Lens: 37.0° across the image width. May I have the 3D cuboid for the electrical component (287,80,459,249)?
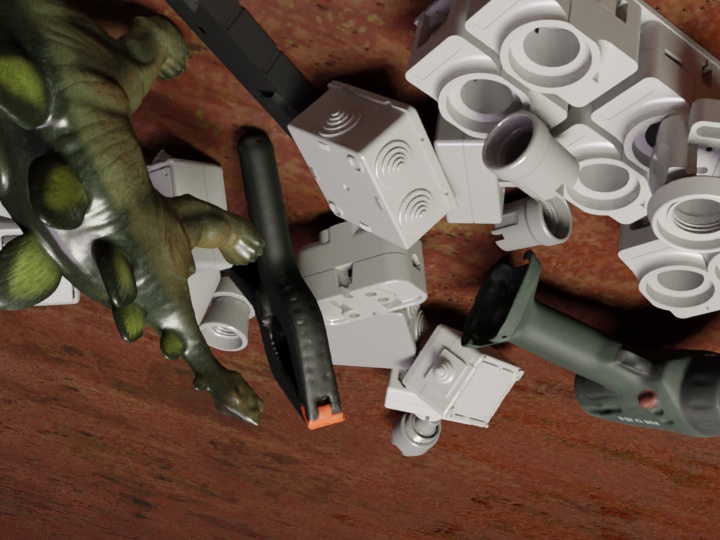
[{"bbox_3d":[0.007,-0.068,0.705,0.100,0.048,0.099,28,155,47],"label":"electrical component"}]

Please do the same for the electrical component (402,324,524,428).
[{"bbox_3d":[0.081,0.086,0.903,0.061,0.061,0.096,37,-173,34],"label":"electrical component"}]

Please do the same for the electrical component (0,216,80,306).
[{"bbox_3d":[-0.262,-0.010,0.879,0.062,0.061,0.096,-3,128,-14],"label":"electrical component"}]

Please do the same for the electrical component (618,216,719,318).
[{"bbox_3d":[0.260,-0.024,0.715,0.150,0.061,0.089,-19,135,39],"label":"electrical component"}]

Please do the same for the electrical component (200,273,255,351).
[{"bbox_3d":[-0.113,0.036,0.938,0.045,0.055,0.045,9,146,6],"label":"electrical component"}]

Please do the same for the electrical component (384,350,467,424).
[{"bbox_3d":[0.067,0.116,0.999,0.083,0.047,0.075,11,146,3],"label":"electrical component"}]

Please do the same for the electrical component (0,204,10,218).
[{"bbox_3d":[-0.235,-0.084,0.804,0.109,0.056,0.108,14,146,-1],"label":"electrical component"}]

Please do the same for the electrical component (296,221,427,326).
[{"bbox_3d":[0.000,0.000,0.829,0.095,0.059,0.054,-16,154,24],"label":"electrical component"}]

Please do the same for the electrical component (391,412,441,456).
[{"bbox_3d":[0.060,0.156,1.063,0.043,0.043,0.062,22,144,-12],"label":"electrical component"}]

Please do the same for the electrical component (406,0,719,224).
[{"bbox_3d":[0.132,-0.107,0.640,0.186,0.060,0.105,30,143,-23],"label":"electrical component"}]

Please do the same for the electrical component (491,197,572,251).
[{"bbox_3d":[0.122,-0.034,0.769,0.046,0.040,0.040,-14,138,43],"label":"electrical component"}]

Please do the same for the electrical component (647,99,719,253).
[{"bbox_3d":[0.190,-0.047,0.599,0.058,0.057,0.078,8,146,8],"label":"electrical component"}]

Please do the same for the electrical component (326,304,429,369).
[{"bbox_3d":[0.005,0.039,0.907,0.100,0.048,0.099,2,145,16],"label":"electrical component"}]

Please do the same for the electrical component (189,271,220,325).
[{"bbox_3d":[-0.167,-0.002,0.890,0.108,0.060,0.108,22,152,12],"label":"electrical component"}]

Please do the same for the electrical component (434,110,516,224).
[{"bbox_3d":[0.093,-0.074,0.714,0.076,0.047,0.083,1,144,13],"label":"electrical component"}]

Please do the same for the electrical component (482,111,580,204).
[{"bbox_3d":[0.100,-0.064,0.623,0.040,0.040,0.046,-21,140,40],"label":"electrical component"}]

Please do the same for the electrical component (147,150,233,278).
[{"bbox_3d":[-0.137,-0.043,0.809,0.062,0.096,0.061,-13,171,36],"label":"electrical component"}]
